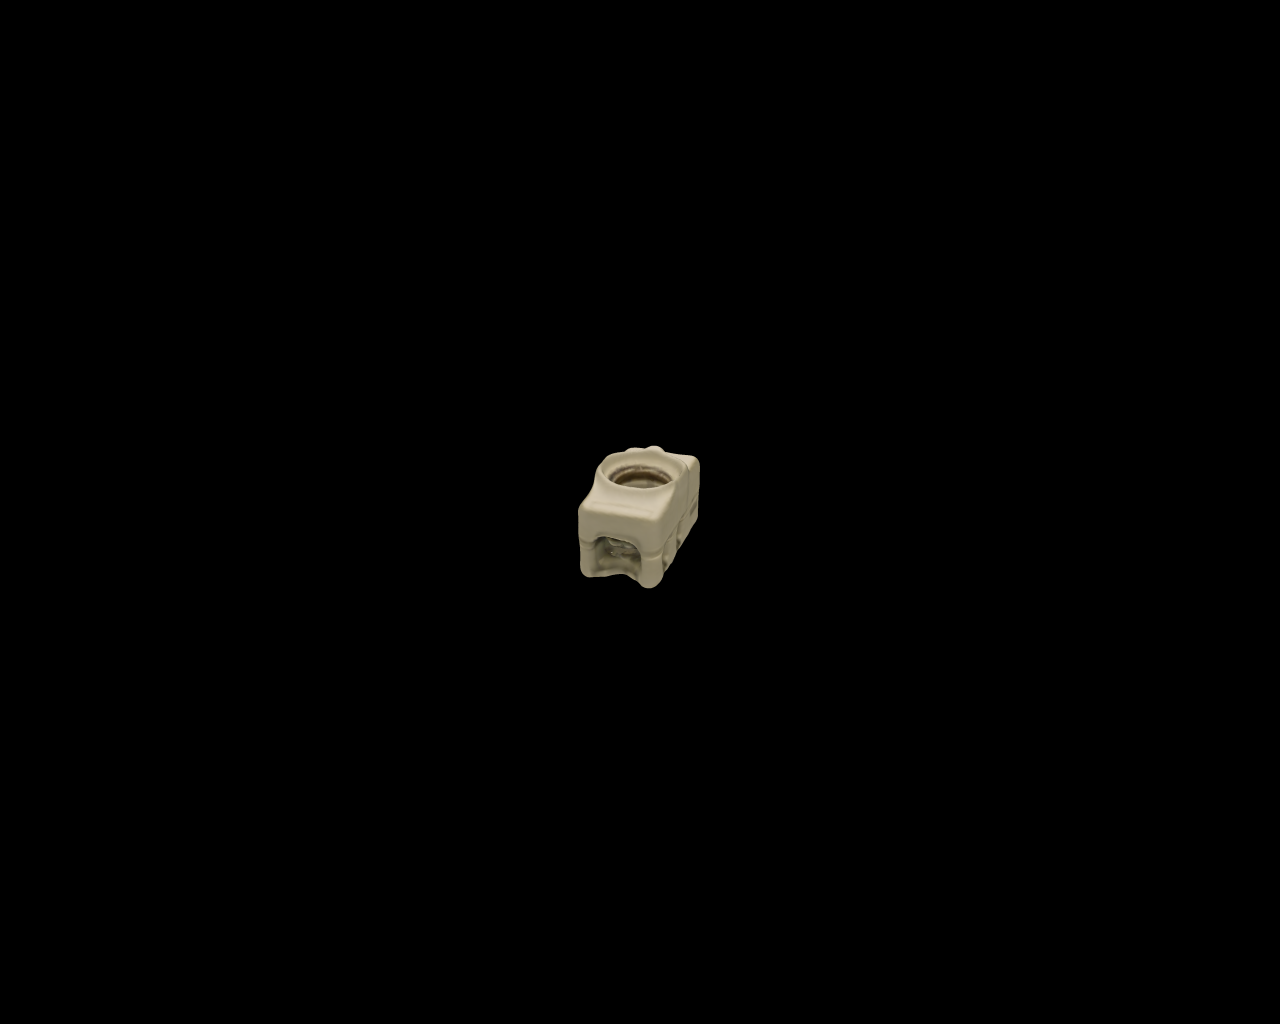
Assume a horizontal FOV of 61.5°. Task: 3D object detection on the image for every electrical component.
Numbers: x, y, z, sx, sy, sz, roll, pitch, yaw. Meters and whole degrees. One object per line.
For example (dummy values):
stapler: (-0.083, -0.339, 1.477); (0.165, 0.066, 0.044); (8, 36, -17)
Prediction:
electrical component: (0.001, -0.003, 0.650); (0.050, 0.055, 0.090); (9, 30, 17)
